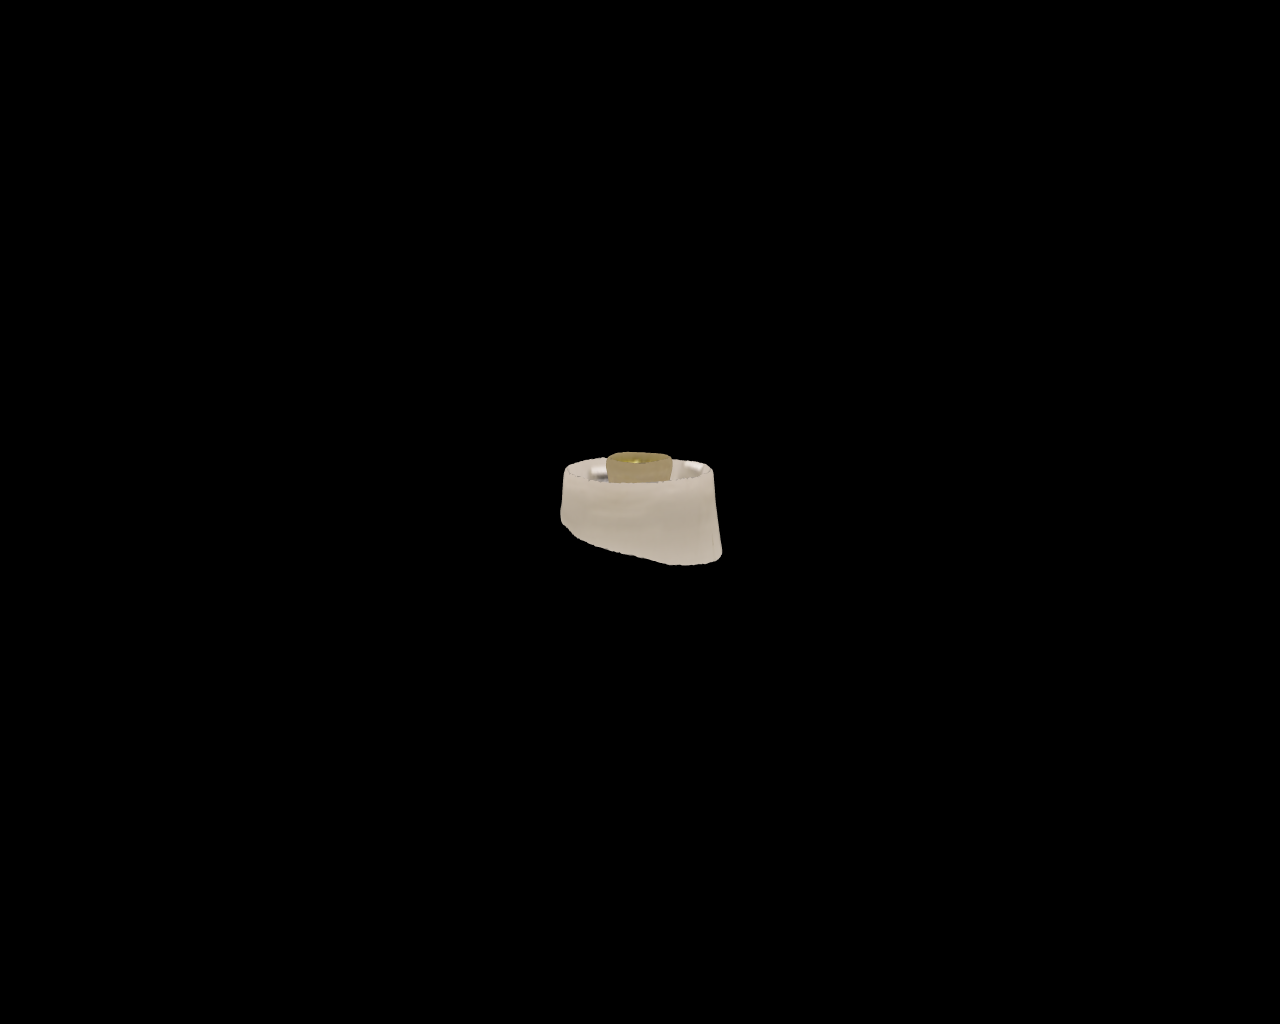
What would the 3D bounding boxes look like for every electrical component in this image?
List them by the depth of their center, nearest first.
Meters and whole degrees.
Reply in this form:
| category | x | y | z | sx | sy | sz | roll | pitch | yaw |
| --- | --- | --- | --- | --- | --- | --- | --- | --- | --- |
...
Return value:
| category | x | y | z | sx | sy | sz | roll | pitch | yaw |
| --- | --- | --- | --- | --- | --- | --- | --- | --- | --- |
| electrical component | 0.001 | -0.003 | 0.650 | 0.099 | 0.064 | 0.099 | 0 | 12 | 0 |
